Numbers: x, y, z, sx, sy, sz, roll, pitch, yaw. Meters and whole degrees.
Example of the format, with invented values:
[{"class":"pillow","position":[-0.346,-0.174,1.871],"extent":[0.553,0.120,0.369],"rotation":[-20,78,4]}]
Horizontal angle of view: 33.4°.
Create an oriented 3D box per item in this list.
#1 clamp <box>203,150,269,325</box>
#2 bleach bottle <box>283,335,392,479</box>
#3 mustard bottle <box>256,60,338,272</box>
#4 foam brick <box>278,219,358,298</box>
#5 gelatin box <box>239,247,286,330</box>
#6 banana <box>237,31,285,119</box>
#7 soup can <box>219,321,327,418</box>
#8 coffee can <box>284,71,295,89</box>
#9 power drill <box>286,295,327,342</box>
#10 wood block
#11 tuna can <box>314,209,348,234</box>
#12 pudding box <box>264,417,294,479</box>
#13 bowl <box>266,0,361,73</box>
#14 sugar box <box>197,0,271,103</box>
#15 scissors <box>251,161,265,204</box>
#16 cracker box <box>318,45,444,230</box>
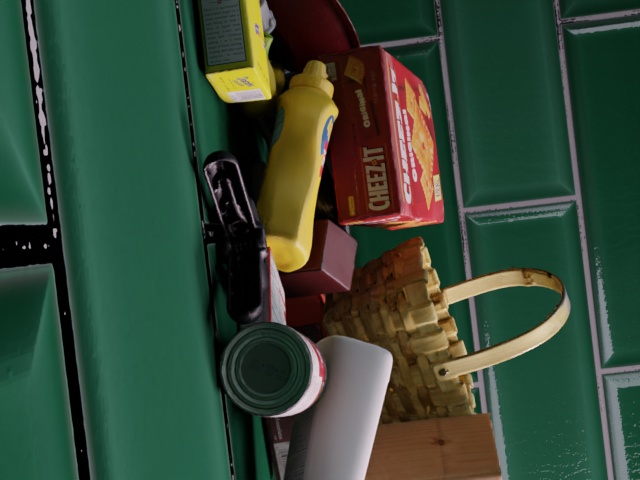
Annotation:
[{"class":"clamp","position":[-0.057,0.012,0.797],"extent":[0.171,0.039,0.120],"rotation":[66,19,-77]},{"class":"bleach bottle","position":[-0.002,0.207,0.841],"extent":[0.103,0.068,0.250],"rotation":[124,-19,-63]},{"class":"mustard bottle","position":[-0.021,-0.073,0.955],"extent":[0.096,0.058,0.191],"rotation":[105,-4,-71]},{"class":"foam brick","position":[-0.012,0.018,1.001],"extent":[0.051,0.078,0.053],"rotation":[36,55,-44]},{"class":"gelatin box","position":[-0.049,0.062,0.900],"extent":[0.073,0.030,0.089],"rotation":[75,9,-56]},{"class":"banana","position":[-0.053,-0.146,1.005],"extent":[0.069,0.037,0.198],"rotation":[-60,-177,2]},{"class":"soup can","position":[-0.033,0.097,0.784],"extent":[0.102,0.068,0.068],"rotation":[59,25,-79]},{"class":"coffee can","position":[-0.008,-0.118,1.252],"extent":[0.103,0.103,0.140],"rotation":[-92,173,-50]},{"class":"power drill","position":[-0.016,0.046,1.196],"extent":[0.187,0.057,0.184],"rotation":[-87,164,-61]},{"class":"wood block","position":[0.070,0.239,1.039],"extent":[0.091,0.206,0.090],"rotation":[-89,170,-59]},{"class":"tuna can","position":[-0.007,0.001,1.121],"extent":[0.034,0.086,0.086],"rotation":[-47,-152,32]},{"class":"pudding box","position":[-0.027,0.157,0.973],"extent":[0.090,0.039,0.113],"rotation":[-80,163,-75]},{"class":"bowl","position":[-0.034,-0.222,1.081],"extent":[0.162,0.055,0.162],"rotation":[44,-12,11]},{"class":"sugar box","position":[-0.074,-0.208,0.868],"extent":[0.093,0.048,0.176],"rotation":[55,30,-81]},{"class":"scissors","position":[-0.049,0.023,1.061],"extent":[0.096,0.016,0.202],"rotation":[4,80,-86]},{"class":"cracker box","position":[0.068,-0.096,1.088],"extent":[0.213,0.072,0.164],"rotation":[4,78,-74]}]
